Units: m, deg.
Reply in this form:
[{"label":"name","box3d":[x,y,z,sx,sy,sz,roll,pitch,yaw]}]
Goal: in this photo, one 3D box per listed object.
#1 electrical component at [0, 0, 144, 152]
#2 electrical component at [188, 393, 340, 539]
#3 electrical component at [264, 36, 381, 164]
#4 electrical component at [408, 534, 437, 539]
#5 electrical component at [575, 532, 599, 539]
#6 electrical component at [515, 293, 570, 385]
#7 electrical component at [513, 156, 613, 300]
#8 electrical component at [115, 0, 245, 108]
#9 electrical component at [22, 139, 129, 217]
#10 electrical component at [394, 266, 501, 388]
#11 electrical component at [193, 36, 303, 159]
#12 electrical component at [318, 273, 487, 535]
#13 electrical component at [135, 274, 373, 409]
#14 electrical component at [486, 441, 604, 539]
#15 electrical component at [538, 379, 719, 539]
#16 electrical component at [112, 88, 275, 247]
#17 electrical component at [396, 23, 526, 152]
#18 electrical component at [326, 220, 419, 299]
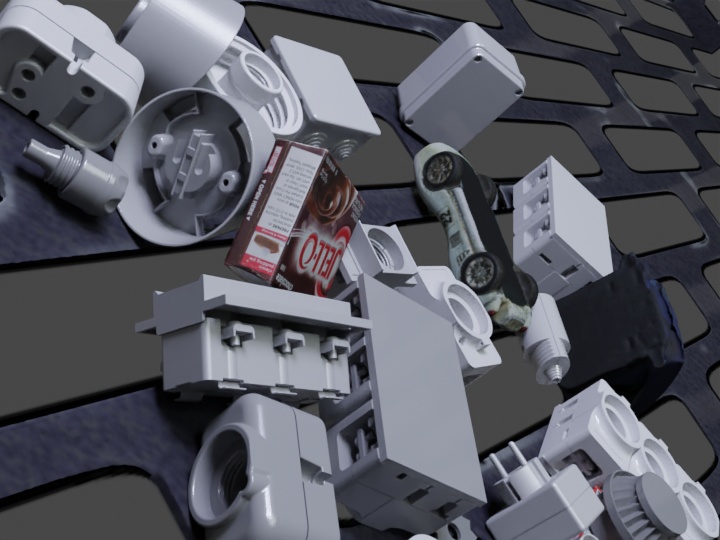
[{"label":"electrical component","box3d":[-0.188,-0.128,0.680,0.095,0.054,0.059,35,33,-26]},{"label":"electrical component","box3d":[-0.054,0.119,0.588,0.059,0.054,0.095,27,37,-36]},{"label":"electrical component","box3d":[-0.042,-0.139,0.899,0.100,0.048,0.099,4,53,-52]},{"label":"electrical component","box3d":[0.019,0.181,0.598,0.138,0.074,0.052,-3,59,-55]},{"label":"electrical component","box3d":[0.162,0.237,0.742,0.099,0.064,0.099,34,33,-27]},{"label":"electrical component","box3d":[0.164,0.065,0.959,0.043,0.043,0.081,26,38,-37]},{"label":"electrical component","box3d":[0.205,-0.035,1.110,0.089,0.062,0.150,40,31,-19]},{"label":"electrical component","box3d":[-0.132,-0.159,0.748,0.064,0.099,0.099,34,33,-17]},{"label":"electrical component","box3d":[-0.172,-0.058,0.644,0.061,0.035,0.035,31,35,-29]},{"label":"electrical component","box3d":[0.063,0.045,0.831,0.050,0.056,0.089,-1,57,-54]},{"label":"electrical component","box3d":[-0.092,-0.130,0.808,0.108,0.060,0.108,34,33,-26]},{"label":"electrical component","box3d":[0.020,0.090,0.714,0.089,0.062,0.150,30,36,-33]},{"label":"electrical component","box3d":[-0.061,0.046,0.643,0.121,0.079,0.063,13,67,-47]},{"label":"electrical component","box3d":[0.122,0.160,0.772,0.076,0.066,0.047,57,30,10]},{"label":"electrical component","box3d":[0.229,0.176,0.905,0.150,0.062,0.089,48,29,-5]},{"label":"electrical component","box3d":[-0.104,-0.066,0.688,0.099,0.099,0.064,57,23,10]},{"label":"electrical component","box3d":[0.099,-0.178,1.072,0.078,0.113,0.057,32,32,-30]},{"label":"electrical component","box3d":[0.000,0.000,0.786,0.081,0.064,0.042,5,53,-53]}]
